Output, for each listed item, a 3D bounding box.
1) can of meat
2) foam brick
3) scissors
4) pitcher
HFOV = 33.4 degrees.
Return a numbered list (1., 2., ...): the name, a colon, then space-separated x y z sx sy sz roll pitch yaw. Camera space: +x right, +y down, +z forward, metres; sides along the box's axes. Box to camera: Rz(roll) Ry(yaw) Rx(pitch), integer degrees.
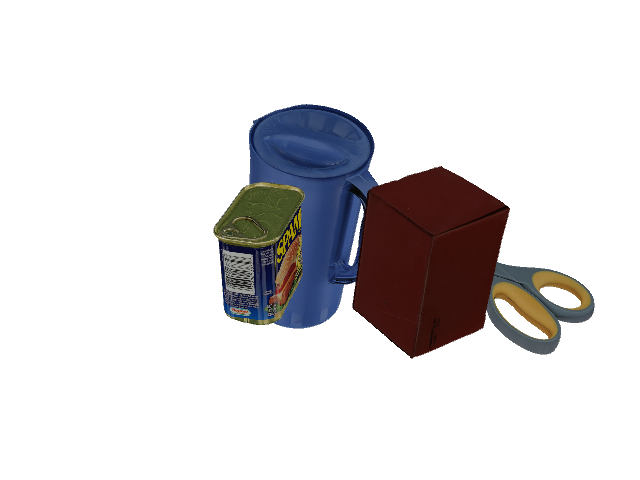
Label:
1. can of meat: -0.049 0.011 0.912 0.057 0.084 0.102 8 31 14
2. foam brick: 0.055 0.010 0.546 0.052 0.078 0.051 -18 41 -32
3. scissors: 0.144 0.016 0.869 0.096 0.016 0.202 -12 43 -22
4. pitcher: -0.012 -0.014 1.187 0.145 0.243 0.149 3 41 -4
